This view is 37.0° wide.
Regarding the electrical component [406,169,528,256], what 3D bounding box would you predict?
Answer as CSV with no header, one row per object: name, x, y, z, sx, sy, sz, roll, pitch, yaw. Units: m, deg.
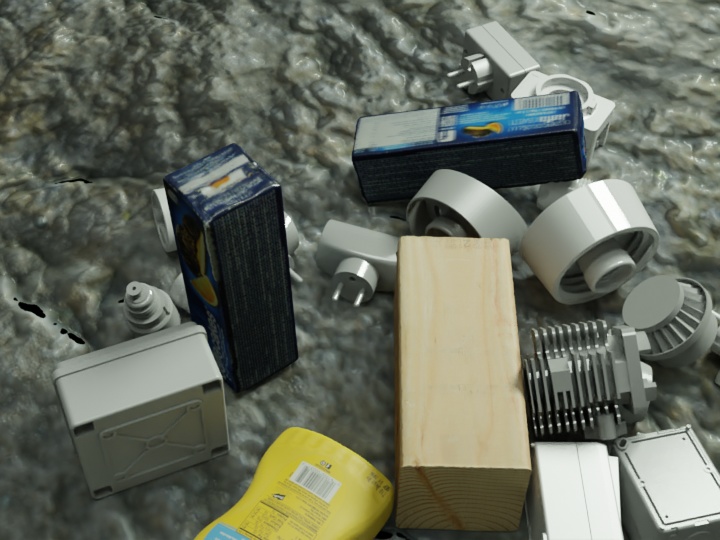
electrical component,0.090,-0.040,0.910,0.099,0.099,0.064,33,62,24

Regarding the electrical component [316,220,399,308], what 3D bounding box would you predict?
electrical component,0.000,0.000,0.904,0.077,0.043,0.079,15,50,11

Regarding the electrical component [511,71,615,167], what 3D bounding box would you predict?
electrical component,0.192,-0.148,1.031,0.089,0.055,0.050,27,53,20

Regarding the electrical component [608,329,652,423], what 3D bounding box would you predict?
electrical component,0.186,0.076,0.843,0.077,0.044,0.079,9,49,6

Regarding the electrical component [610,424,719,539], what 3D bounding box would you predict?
electrical component,0.217,0.159,0.766,0.062,0.061,0.096,-9,43,-10

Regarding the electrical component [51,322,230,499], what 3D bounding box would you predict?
electrical component,-0.154,0.101,0.768,0.109,0.108,0.056,-17,54,-16

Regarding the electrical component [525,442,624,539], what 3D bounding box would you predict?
electrical component,0.150,0.174,0.746,0.061,0.061,0.096,1,49,-1

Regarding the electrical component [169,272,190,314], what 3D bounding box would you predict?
electrical component,-0.127,0.024,0.883,0.046,0.040,0.040,36,57,20

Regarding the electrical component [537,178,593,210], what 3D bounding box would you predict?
electrical component,0.193,-0.068,0.970,0.062,0.043,0.043,17,51,11

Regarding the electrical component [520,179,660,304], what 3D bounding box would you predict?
electrical component,0.194,-0.016,0.886,0.108,0.108,0.060,-17,57,-16

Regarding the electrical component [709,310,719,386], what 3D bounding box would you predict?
electrical component,0.306,0.058,0.862,0.077,0.047,0.066,35,56,25

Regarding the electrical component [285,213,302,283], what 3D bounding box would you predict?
electrical component,-0.082,-0.008,0.908,0.077,0.043,0.079,-34,58,-27

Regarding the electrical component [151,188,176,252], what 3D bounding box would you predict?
electrical component,-0.151,-0.047,0.933,0.047,0.055,0.055,-14,51,-18

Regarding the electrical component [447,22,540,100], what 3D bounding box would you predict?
electrical component,0.124,-0.199,1.078,0.076,0.047,0.083,-21,53,-19

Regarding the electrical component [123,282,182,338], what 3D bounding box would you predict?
electrical component,-0.168,0.032,0.852,0.040,0.078,0.040,-3,62,5
